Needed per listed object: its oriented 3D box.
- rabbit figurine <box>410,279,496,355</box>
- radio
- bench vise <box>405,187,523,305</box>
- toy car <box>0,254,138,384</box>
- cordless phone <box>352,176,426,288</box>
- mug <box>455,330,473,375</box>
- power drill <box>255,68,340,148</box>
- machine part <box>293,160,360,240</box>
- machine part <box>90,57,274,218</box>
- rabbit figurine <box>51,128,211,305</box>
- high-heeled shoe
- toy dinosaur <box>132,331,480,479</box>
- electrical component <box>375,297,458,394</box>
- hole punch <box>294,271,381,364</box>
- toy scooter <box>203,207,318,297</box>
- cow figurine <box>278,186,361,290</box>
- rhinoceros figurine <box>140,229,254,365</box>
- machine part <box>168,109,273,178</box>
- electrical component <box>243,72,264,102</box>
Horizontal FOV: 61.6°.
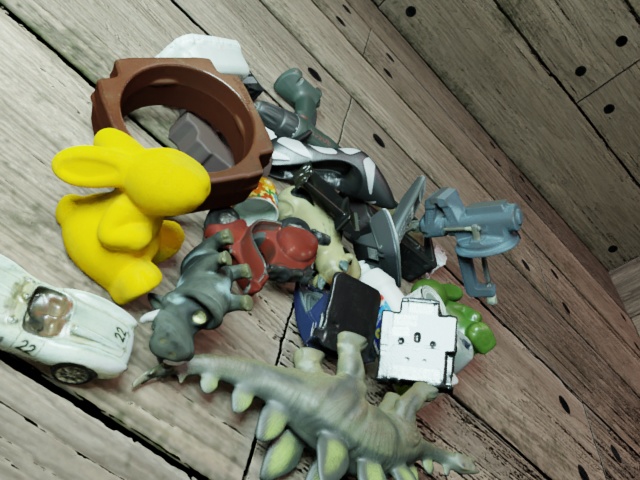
[{"bbox_3d":[0.244,0.137,1.032,0.170,0.121,0.159,53,23,-4],"label":"rabbit figurine"},{"bbox_3d":[0.140,-0.018,1.100,0.229,0.073,0.131,33,34,-29],"label":"radio"},{"bbox_3d":[0.288,0.018,1.044,0.129,0.224,0.240,-44,121,-58],"label":"bench vise"},{"bbox_3d":[-0.258,0.064,0.468,0.201,0.056,0.073,33,35,-31],"label":"toy car"},{"bbox_3d":[0.143,-0.019,0.972,0.184,0.089,0.146,-55,153,-25],"label":"cordless phone"},{"bbox_3d":[0.205,0.205,0.917,0.081,0.107,0.109,48,28,-5],"label":"mug"},{"bbox_3d":[-0.048,-0.257,1.086,0.232,0.086,0.207,33,30,-37],"label":"power drill"},{"bbox_3d":[0.016,-0.062,0.851,0.138,0.039,0.084,44,28,-17],"label":"machine part"},{"bbox_3d":[-0.180,-0.137,0.705,0.201,0.087,0.201,-15,69,-35],"label":"machine part"},{"bbox_3d":[-0.189,-0.043,0.565,0.162,0.173,0.122,51,33,-12],"label":"rabbit figurine"},{"bbox_3d":[0.013,-0.107,0.962,0.249,0.086,0.145,38,54,6],"label":"high-heeled shoe"},{"bbox_3d":[0.015,0.213,0.648,0.471,0.105,0.199,29,40,-17],"label":"toy dinosaur"},{"bbox_3d":[0.145,0.152,0.794,0.058,0.115,0.134,68,30,-65],"label":"electrical component"},{"bbox_3d":[0.019,0.116,0.792,0.142,0.092,0.116,32,61,-42],"label":"hole punch"},{"bbox_3d":[-0.072,0.024,0.746,0.184,0.075,0.135,13,42,-35],"label":"toy scooter"},{"bbox_3d":[-0.002,-0.003,0.875,0.195,0.085,0.127,51,23,-8],"label":"cow figurine"},{"bbox_3d":[-0.137,0.058,0.596,0.190,0.112,0.073,-91,160,-65],"label":"rhinoceros figurine"},{"bbox_3d":[-0.151,-0.152,0.853,0.179,0.056,0.179,35,35,-30],"label":"machine part"},{"bbox_3d":[-0.148,-0.296,1.024,0.075,0.048,0.119,56,31,6],"label":"electrical component"}]
